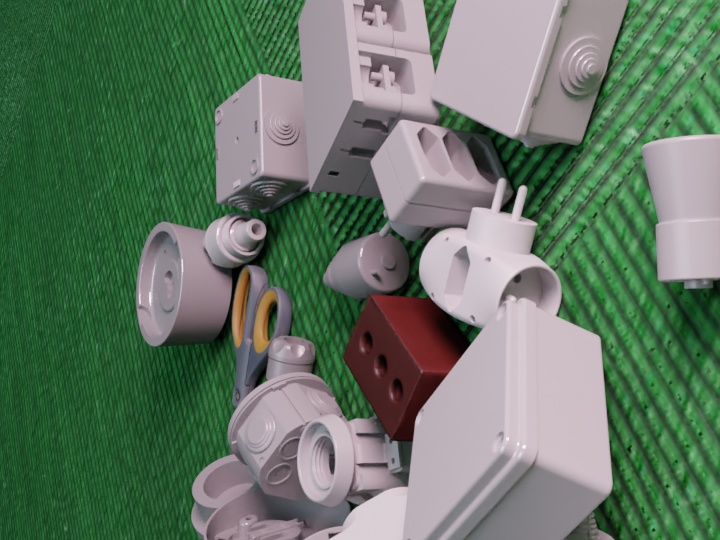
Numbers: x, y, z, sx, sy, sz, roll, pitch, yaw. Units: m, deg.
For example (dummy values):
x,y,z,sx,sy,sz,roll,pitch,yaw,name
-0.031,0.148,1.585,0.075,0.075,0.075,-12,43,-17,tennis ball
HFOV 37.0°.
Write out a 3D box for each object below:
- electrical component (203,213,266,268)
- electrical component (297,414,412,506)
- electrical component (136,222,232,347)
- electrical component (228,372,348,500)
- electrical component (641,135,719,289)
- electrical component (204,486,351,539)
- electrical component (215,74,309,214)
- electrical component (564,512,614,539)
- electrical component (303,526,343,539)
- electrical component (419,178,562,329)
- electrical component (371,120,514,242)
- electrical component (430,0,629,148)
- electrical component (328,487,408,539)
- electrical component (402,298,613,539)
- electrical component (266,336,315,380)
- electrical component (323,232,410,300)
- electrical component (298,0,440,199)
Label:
x,y,z,sx,sy,sz,roll,pitch,yaw,name
-0.099,-0.027,0.883,0.062,0.043,0.043,-19,69,55,electrical component
-0.003,0.122,0.689,0.078,0.057,0.058,-31,59,53,electrical component
-0.148,0.015,0.941,0.108,0.060,0.108,-14,73,57,electrical component
-0.046,0.115,0.740,0.051,0.080,0.080,48,125,44,electrical component
0.149,-0.024,0.479,0.044,0.044,0.065,-6,85,58,electrical component
-0.057,0.188,0.733,0.099,0.099,0.064,19,108,58,electrical component
-0.077,-0.100,0.854,0.100,0.048,0.099,-23,66,55,electrical component
0.103,0.157,0.521,0.043,0.043,0.081,11,94,59,electrical component
-0.018,0.214,0.655,0.060,0.108,0.108,-35,56,58,electrical component
0.075,-0.010,0.595,0.077,0.043,0.079,31,111,56,electrical component
0.039,-0.042,0.638,0.076,0.066,0.047,-52,44,42,electrical component
0.091,-0.121,0.582,0.100,0.048,0.099,40,119,54,electrical component
0.025,0.161,0.602,0.089,0.050,0.055,-30,46,0,electrical component
0.072,0.089,0.536,0.108,0.056,0.108,-58,13,37,electrical component
-0.053,0.082,0.800,0.035,0.035,0.061,24,108,57,electrical component
0.000,0.000,0.719,0.078,0.040,0.040,-17,71,57,electrical component
0.006,-0.131,0.686,0.089,0.062,0.150,121,150,-52,electrical component
